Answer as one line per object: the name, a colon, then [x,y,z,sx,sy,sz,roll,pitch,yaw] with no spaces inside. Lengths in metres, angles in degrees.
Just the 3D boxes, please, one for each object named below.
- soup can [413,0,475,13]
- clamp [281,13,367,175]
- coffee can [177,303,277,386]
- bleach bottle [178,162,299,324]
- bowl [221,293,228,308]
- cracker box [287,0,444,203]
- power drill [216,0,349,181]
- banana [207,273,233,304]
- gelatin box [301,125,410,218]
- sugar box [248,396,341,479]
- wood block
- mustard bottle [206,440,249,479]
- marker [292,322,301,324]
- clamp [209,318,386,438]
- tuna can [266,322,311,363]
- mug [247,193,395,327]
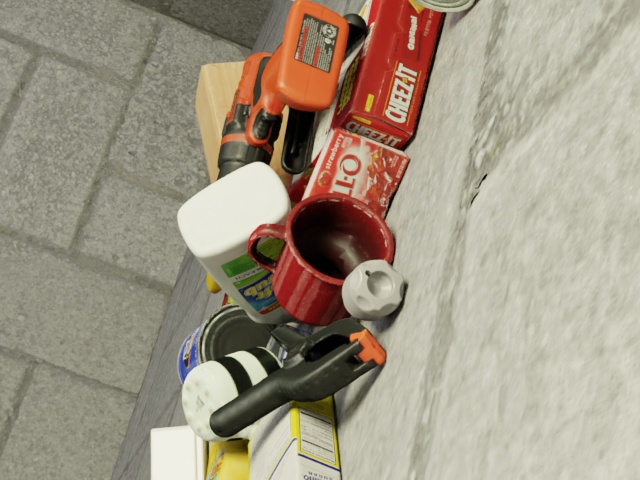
soup can: [0.116,-0.259,0.931,0.069,0.068,0.102,140,149,-70]
clamp: [-0.004,-0.178,1.075,0.210,0.036,0.165,-98,32,-58]
coffee can: [-0.098,0.131,1.187,0.140,0.102,0.102,140,149,-69]
bleach bottle: [-0.048,0.022,1.028,0.068,0.102,0.250,62,-178,27]
bowl: [-0.076,0.040,1.382,0.162,0.055,0.162,-160,91,-80]
cracker box: [0.043,-0.138,1.071,0.214,0.072,0.164,134,153,-63]
power drill: [-0.044,-0.121,0.988,0.188,0.057,0.184,-36,41,59]
banana: [-0.120,0.040,1.348,0.198,0.037,0.069,-172,103,-79]
gelatin box: [0.029,-0.048,0.957,0.030,0.073,0.089,-110,42,-74]
sugar box: [-0.022,0.186,0.852,0.093,0.048,0.176,-62,15,20]
wood block: [-0.077,-0.093,1.207,0.090,0.090,0.206,113,147,-60]
mustard bottle: [-0.085,0.238,1.038,0.191,0.058,0.096,-88,17,-61]
marker: [-0.012,0.032,1.166,0.020,0.020,0.121,142,148,-71]
clamp: [-0.010,0.096,0.859,0.172,0.039,0.120,-24,28,38]
tuna can: [-0.037,0.128,1.070,0.086,0.033,0.086,-160,91,-80]
mug: [-0.005,0.018,0.902,0.082,0.117,0.093,115,166,-52]
